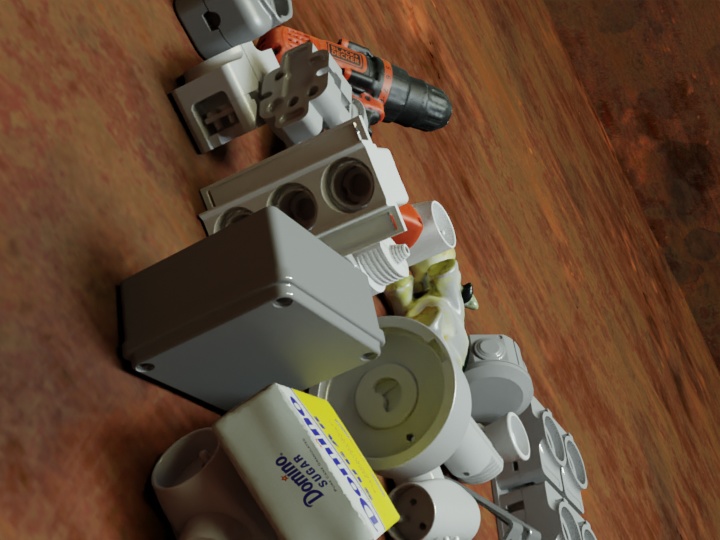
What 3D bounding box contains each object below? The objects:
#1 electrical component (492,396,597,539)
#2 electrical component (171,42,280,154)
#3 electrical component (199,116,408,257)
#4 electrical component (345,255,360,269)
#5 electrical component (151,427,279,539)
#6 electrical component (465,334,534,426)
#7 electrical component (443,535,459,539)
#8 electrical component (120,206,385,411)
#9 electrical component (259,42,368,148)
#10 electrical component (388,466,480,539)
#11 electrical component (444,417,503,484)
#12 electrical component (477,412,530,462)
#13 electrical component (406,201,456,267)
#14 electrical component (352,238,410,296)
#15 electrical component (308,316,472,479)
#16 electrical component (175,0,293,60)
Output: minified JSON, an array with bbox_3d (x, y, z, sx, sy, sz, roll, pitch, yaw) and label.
[{"bbox_3d":[0.177,0.223,1.028,0.105,0.060,0.186,46,30,-42],"label":"electrical component"},{"bbox_3d":[-0.089,-0.125,0.761,0.055,0.050,0.089,65,22,-10],"label":"electrical component"},{"bbox_3d":[-0.034,-0.040,0.710,0.078,0.121,0.063,68,19,3],"label":"electrical component"},{"bbox_3d":[-0.031,0.021,0.742,0.053,0.059,0.095,60,23,-17],"label":"electrical component"},{"bbox_3d":[-0.073,0.135,0.553,0.077,0.044,0.079,57,24,-25],"label":"electrical component"},{"bbox_3d":[0.115,0.100,0.980,0.080,0.080,0.051,51,21,-35],"label":"electrical component"},{"bbox_3d":[0.065,0.230,0.767,0.077,0.044,0.079,24,65,-60],"label":"electrical component"},{"bbox_3d":[-0.060,0.027,0.604,0.109,0.109,0.056,37,34,-52],"label":"electrical component"},{"bbox_3d":[-0.030,-0.109,0.737,0.057,0.058,0.078,49,31,-42],"label":"electrical component"},{"bbox_3d":[0.048,0.167,0.807,0.077,0.043,0.079,24,39,-56],"label":"electrical component"},{"bbox_3d":[0.090,0.153,0.915,0.081,0.043,0.043,53,26,-32],"label":"electrical component"},{"bbox_3d":[0.118,0.156,0.963,0.045,0.055,0.045,49,28,-38],"label":"electrical component"},{"bbox_3d":[0.029,-0.036,0.914,0.079,0.077,0.044,50,27,-35],"label":"electrical component"},{"bbox_3d":[0.000,0.000,0.805,0.043,0.081,0.043,49,28,-37],"label":"electrical component"},{"bbox_3d":[0.025,0.092,0.746,0.060,0.108,0.108,43,31,-57],"label":"electrical component"},{"bbox_3d":[-0.091,-0.202,0.820,0.053,0.059,0.095,61,22,-16],"label":"electrical component"}]
